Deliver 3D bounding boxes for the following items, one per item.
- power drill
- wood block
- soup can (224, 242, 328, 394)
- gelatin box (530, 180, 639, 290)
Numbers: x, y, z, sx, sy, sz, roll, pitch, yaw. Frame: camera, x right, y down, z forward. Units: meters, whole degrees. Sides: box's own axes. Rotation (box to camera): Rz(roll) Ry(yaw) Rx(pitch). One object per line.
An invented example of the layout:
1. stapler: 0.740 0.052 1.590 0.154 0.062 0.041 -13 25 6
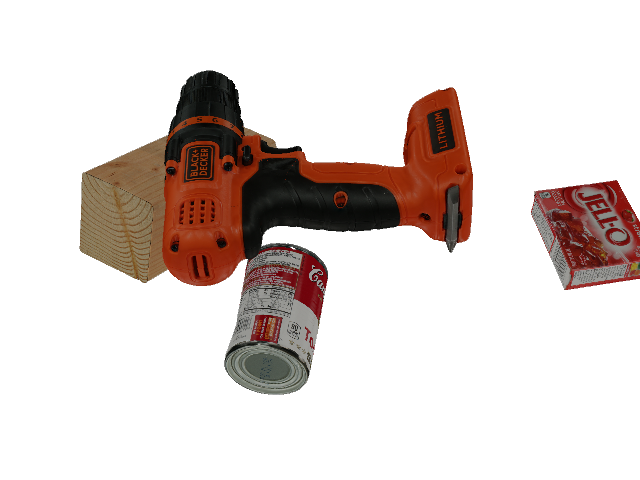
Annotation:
1. power drill: -0.005 -0.051 0.666 0.187 0.057 0.184 -5 45 2
2. wood block: -0.143 -0.048 1.100 0.090 0.091 0.205 24 33 23
3. soup can: -0.034 0.062 0.844 0.068 0.102 0.068 6 -41 5
4. gelatin box: 0.219 -0.006 0.860 0.073 0.089 0.030 -8 -41 -8
